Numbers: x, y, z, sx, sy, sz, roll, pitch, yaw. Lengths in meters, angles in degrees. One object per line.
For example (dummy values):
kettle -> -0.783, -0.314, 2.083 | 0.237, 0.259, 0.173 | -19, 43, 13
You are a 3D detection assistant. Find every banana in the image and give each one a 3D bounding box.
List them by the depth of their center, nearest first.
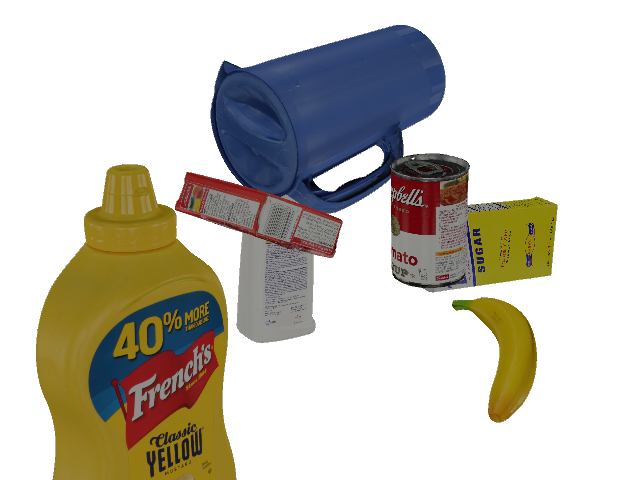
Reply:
banana -> 0.187, 0.112, 1.090 | 0.070, 0.037, 0.198 | -28, 28, 11

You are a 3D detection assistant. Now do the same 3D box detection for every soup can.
soup can -> 0.095, -0.018, 0.933 | 0.068, 0.102, 0.068 | -2, 22, 0

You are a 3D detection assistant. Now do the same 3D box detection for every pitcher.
pitcher -> 0.022, -0.135, 1.110 | 0.242, 0.149, 0.145 | -26, 30, -35

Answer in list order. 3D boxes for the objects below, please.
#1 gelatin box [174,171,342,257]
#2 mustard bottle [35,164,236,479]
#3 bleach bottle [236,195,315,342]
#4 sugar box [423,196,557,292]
gelatin box -> -0.039, -0.016, 0.707 | 0.073, 0.030, 0.089 | 17, -1, 36
mustard bottle -> -0.084, 0.060, 0.496 | 0.058, 0.192, 0.096 | 14, 22, 42
bleach bottle -> -0.048, -0.002, 1.323 | 0.102, 0.251, 0.068 | -9, 24, -34
sugar box -> 0.195, 0.004, 1.259 | 0.175, 0.093, 0.048 | -8, 18, -29
